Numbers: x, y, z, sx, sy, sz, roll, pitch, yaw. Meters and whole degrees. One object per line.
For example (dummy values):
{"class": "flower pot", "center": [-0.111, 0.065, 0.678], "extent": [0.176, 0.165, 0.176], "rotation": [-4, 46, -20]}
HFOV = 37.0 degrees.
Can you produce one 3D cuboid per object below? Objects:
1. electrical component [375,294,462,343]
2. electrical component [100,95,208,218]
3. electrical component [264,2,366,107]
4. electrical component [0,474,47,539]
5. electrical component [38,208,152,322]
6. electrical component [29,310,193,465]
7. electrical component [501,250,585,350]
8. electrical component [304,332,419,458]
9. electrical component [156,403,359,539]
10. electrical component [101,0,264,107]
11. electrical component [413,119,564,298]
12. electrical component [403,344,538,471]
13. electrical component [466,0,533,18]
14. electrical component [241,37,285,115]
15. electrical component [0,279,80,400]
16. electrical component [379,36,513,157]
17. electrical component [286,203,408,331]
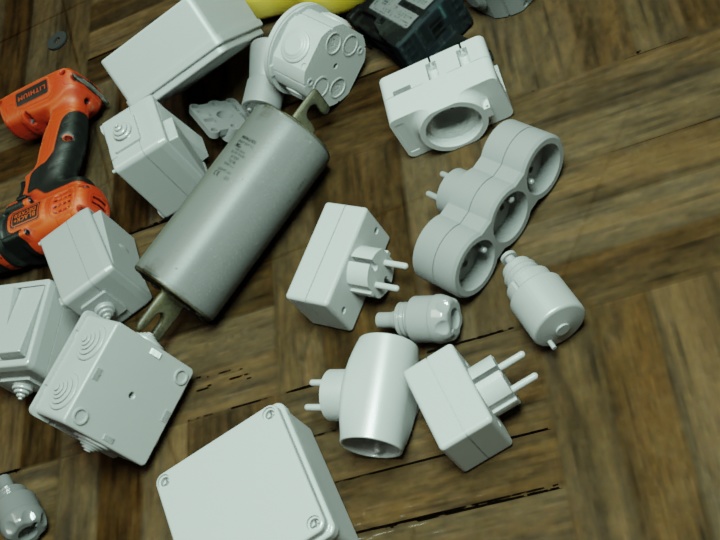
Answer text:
{"class": "electrical component", "center": [0.040, 0.035, 0.770], "extent": [0.061, 0.035, 0.035], "rotation": [-3, 61, 29]}
{"class": "electrical component", "center": [-0.174, -0.102, 0.923], "extent": [0.061, 0.096, 0.061], "rotation": [-30, 53, 9]}
{"class": "electrical component", "center": [-0.038, -0.181, 0.912], "extent": [0.051, 0.080, 0.080], "rotation": [32, 80, 31]}
{"class": "electrical component", "center": [-0.270, 0.184, 0.843], "extent": [0.035, 0.035, 0.061], "rotation": [-43, 50, -1]}
{"class": "electrical component", "center": [-0.218, 0.003, 0.906], "extent": [0.061, 0.061, 0.096], "rotation": [-36, 52, 4]}
{"class": "electrical component", "center": [-0.185, 0.091, 0.815], "extent": [0.048, 0.100, 0.099], "rotation": [8, 65, 45]}
{"class": "electrical component", "center": [0.120, 0.016, 0.735], "extent": [0.040, 0.040, 0.078], "rotation": [-35, 51, 5]}
{"class": "electrical component", "center": [-0.002, 0.088, 0.754], "extent": [0.079, 0.044, 0.077], "rotation": [-3, 61, 26]}
{"class": "electrical component", "center": [-0.071, 0.166, 0.736], "extent": [0.109, 0.056, 0.108], "rotation": [-33, 52, 7]}
{"class": "electrical component", "center": [-0.155, -0.198, 0.952], "extent": [0.109, 0.056, 0.108], "rotation": [-30, 10, 23]}
{"class": "electrical component", "center": [0.082, -0.051, 0.788], "extent": [0.074, 0.052, 0.138], "rotation": [28, 78, 37]}
{"class": "electrical component", "center": [0.081, 0.082, 0.713], "extent": [0.077, 0.047, 0.065], "rotation": [-32, 52, 7]}
{"class": "electrical component", "center": [0.115, -0.254, 0.891], "extent": [0.080, 0.051, 0.080], "rotation": [-13, 57, 21]}
{"class": "electrical component", "center": [-0.082, -0.166, 0.950], "extent": [0.044, 0.044, 0.065], "rotation": [-1, 67, 27]}
{"class": "electrical component", "center": [-0.280, 0.061, 0.905], "extent": [0.062, 0.061, 0.096], "rotation": [-7, 59, 24]}
{"class": "electrical component", "center": [0.068, -0.132, 0.844], "extent": [0.089, 0.050, 0.055], "rotation": [-22, 54, 15]}
{"class": "electrical component", "center": [0.000, 0.000, 0.804], "extent": [0.076, 0.047, 0.083], "rotation": [10, 67, 31]}
